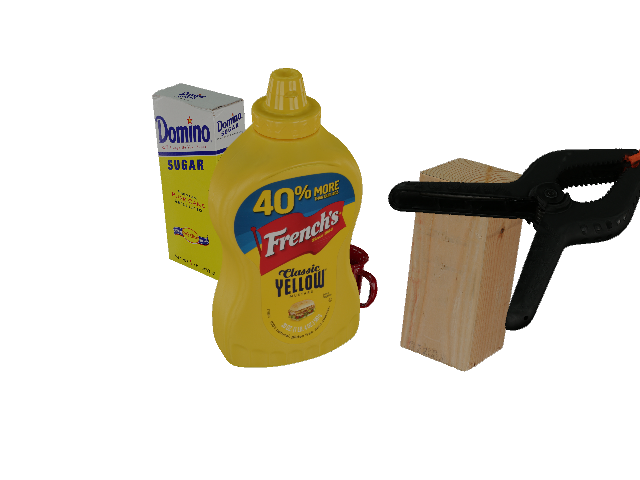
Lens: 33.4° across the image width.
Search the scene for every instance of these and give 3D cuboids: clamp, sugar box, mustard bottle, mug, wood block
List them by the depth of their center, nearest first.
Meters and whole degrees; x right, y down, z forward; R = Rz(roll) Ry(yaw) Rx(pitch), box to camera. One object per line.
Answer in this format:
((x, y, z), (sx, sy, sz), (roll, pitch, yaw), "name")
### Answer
((-0.021, -0.015, 0.663), (0.096, 0.192, 0.058), (-11, 33, -19), "mustard bottle")
((0.180, -0.016, 0.838), (0.209, 0.036, 0.165), (-18, 49, -16), "clamp")
((-0.112, -0.055, 1.025), (0.093, 0.176, 0.048), (19, 34, 41), "sugar box")
((0.158, 0.025, 1.176), (0.090, 0.206, 0.090), (19, 25, 33), "wood block")
((0.028, 0.058, 1.497), (0.117, 0.081, 0.093), (18, 24, 26), "mug")
